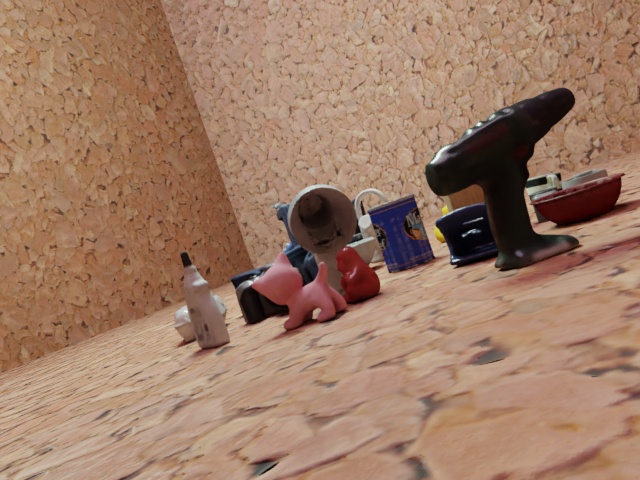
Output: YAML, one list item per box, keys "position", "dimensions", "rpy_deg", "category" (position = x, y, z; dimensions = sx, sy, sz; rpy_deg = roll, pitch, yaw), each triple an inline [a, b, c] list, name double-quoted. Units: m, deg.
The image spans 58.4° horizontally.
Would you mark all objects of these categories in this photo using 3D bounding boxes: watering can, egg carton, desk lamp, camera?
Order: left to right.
- position: [-0.254, 0.168, 1.236]
  dimensions: [0.107, 0.069, 0.150]
  rpy_deg: [-19, 1, -6]
  category: "egg carton"
- position: [-0.088, 0.096, 1.131]
  dimensions: [0.143, 0.101, 0.136]
  rpy_deg: [-19, 1, -18]
  category: "camera"
- position: [0.010, 0.004, 1.066]
  dimensions: [0.118, 0.213, 0.203]
  rpy_deg: [-19, 1, -6]
  category: "desk lamp"
- position: [0.155, -0.044, 1.539]
  dimensions: [0.101, 0.194, 0.173]
  rpy_deg: [-19, 1, 2]
  category: "watering can"

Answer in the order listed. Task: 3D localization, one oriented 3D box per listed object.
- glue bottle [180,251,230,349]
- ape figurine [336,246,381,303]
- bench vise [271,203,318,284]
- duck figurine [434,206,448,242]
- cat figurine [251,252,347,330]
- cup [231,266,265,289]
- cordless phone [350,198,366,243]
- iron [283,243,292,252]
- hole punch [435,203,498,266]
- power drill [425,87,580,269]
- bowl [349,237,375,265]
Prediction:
- position: [-0.209, 0.102, 0.995]
  dimensions: [0.037, 0.173, 0.078]
  rpy_deg: [-20, 2, -38]
  category: "glue bottle"
- position: [0.054, 0.055, 0.941]
  dimensions: [0.076, 0.092, 0.078]
  rpy_deg: [-19, 1, 14]
  category: "ape figurine"
- position: [-0.028, 0.011, 1.251]
  dimensions: [0.122, 0.220, 0.206]
  rpy_deg: [-20, 1, -42]
  category: "bench vise"
- position: [0.333, -0.047, 1.441]
  dimensions: [0.104, 0.086, 0.078]
  rpy_deg: [-19, 1, 17]
  category: "duck figurine"
- position: [-0.037, 0.073, 0.889]
  dimensions: [0.127, 0.118, 0.067]
  rpy_deg: [-19, 1, 26]
  category: "cat figurine"
- position: [-0.147, 0.116, 1.335]
  dimensions: [0.092, 0.095, 0.117]
  rpy_deg: [-20, 1, -25]
  category: "cup"
- position: [0.092, -0.019, 1.664]
  dimensions: [0.148, 0.185, 0.094]
  rpy_deg: [-20, 1, -31]
  category: "cordless phone"
- position: [-0.042, 0.051, 1.609]
  dimensions: [0.119, 0.141, 0.257]
  rpy_deg: [-20, 1, -45]
  category: "iron"
- position: [0.255, -0.014, 0.952]
  dimensions: [0.108, 0.091, 0.101]
  rpy_deg: [-19, 1, 25]
  category: "hole punch"
- position: [0.265, -0.077, 0.771]
  dimensions: [0.230, 0.208, 0.075]
  rpy_deg: [-19, 1, -8]
  category: "power drill"
- position: [0.065, 0.053, 1.398]
  dimensions: [0.167, 0.075, 0.167]
  rpy_deg: [-19, 1, 1]
  category: "bowl"
